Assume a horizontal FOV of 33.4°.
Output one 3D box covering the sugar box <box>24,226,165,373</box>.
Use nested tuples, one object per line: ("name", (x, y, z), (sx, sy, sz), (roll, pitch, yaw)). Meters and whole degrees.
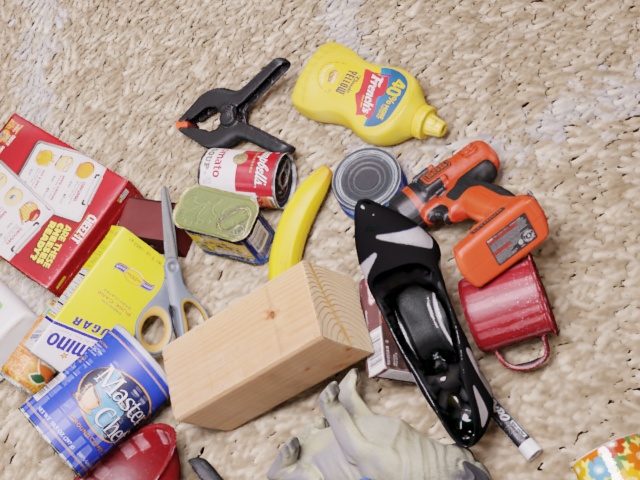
("sugar box", (-0.251, 0.079, 1.238), (0.176, 0.093, 0.048), (-57, 25, -13))

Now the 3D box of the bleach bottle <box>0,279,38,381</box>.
("bleach bottle", (-0.456, 0.068, 1.329), (0.251, 0.068, 0.102), (34, 78, 30))

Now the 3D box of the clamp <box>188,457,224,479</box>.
("clamp", (-0.070, 0.311, 1.102), (0.210, 0.036, 0.164), (1, 64, 16))

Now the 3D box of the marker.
("marker", (0.181, 0.176, 1.097), (0.020, 0.020, 0.121), (-39, 60, -3))

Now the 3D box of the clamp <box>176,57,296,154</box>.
("clamp", (-0.100, -0.144, 1.316), (0.172, 0.039, 0.120), (-18, 72, 30))

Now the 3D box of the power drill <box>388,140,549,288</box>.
("power drill", (0.142, -0.021, 1.139), (0.184, 0.057, 0.188), (-38, 31, -1))

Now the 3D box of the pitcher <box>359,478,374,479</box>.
("pitcher", (0.028, 0.349, 0.970), (0.149, 0.145, 0.243), (-17, 79, 6))

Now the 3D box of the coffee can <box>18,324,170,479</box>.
("coffee can", (-0.242, 0.176, 1.170), (0.140, 0.103, 0.103), (-41, 60, -16))

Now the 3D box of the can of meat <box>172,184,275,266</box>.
("can of meat", (-0.108, -0.015, 1.243), (0.102, 0.084, 0.057), (14, 70, 23))

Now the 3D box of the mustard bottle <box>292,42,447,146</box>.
("mustard bottle", (0.066, -0.165, 1.274), (0.192, 0.058, 0.096), (27, 77, 26))

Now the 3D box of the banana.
("banana", (-0.025, 0.007, 1.230), (0.070, 0.037, 0.197), (-6, 62, 26))

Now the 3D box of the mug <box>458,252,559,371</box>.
("mug", (0.197, 0.079, 1.105), (0.081, 0.093, 0.117), (-20, 86, 13))

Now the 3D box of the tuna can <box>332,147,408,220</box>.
("tuna can", (0.058, -0.064, 1.242), (0.086, 0.033, 0.086), (-7, 63, 15))

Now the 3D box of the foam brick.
("foam brick", (-0.196, -0.015, 1.290), (0.078, 0.053, 0.051), (8, 68, 22))

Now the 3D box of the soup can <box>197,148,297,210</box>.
("soup can", (-0.087, -0.074, 1.274), (0.102, 0.068, 0.068), (6, 67, 21))

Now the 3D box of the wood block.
("wood block", (-0.059, 0.116, 1.122), (0.206, 0.090, 0.091), (-32, 57, 28))

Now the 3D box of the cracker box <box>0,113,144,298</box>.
("cracker box", (-0.349, -0.041, 1.341), (0.214, 0.072, 0.164), (29, 78, 26))

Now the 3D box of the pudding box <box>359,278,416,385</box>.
("pudding box", (0.090, 0.094, 1.126), (0.039, 0.089, 0.113), (-36, 50, 50))

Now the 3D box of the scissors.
("scissors", (-0.186, 0.045, 1.227), (0.096, 0.016, 0.202), (-20, 84, -18))

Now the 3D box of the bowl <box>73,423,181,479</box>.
("bowl", (-0.203, 0.270, 1.129), (0.162, 0.055, 0.162), (-30, 20, 12))
